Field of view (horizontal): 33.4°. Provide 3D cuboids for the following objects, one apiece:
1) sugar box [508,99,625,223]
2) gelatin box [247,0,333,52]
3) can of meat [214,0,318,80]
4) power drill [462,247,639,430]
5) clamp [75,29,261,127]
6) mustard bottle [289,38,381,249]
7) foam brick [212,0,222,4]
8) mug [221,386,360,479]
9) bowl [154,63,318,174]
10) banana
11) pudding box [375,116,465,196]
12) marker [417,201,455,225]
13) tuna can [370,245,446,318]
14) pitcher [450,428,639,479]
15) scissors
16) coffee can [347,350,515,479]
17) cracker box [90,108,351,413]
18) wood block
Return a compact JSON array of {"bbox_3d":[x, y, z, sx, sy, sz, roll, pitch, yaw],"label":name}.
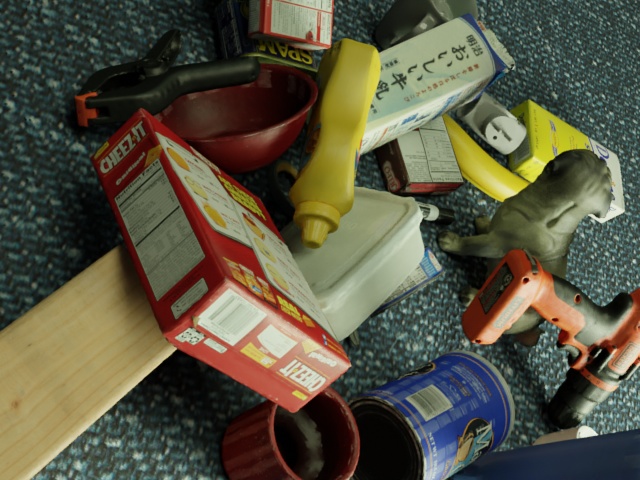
[{"bbox_3d":[0.312,-0.098,1.352,0.176,0.048,0.093,23,54,-29],"label":"sugar box"},{"bbox_3d":[-0.028,-0.227,1.037,0.089,0.030,0.073,3,89,-41],"label":"gelatin box"},{"bbox_3d":[-0.054,-0.197,1.080,0.101,0.058,0.084,9,59,-38],"label":"can of meat"},{"bbox_3d":[0.245,0.103,1.115,0.187,0.185,0.057,24,22,-19],"label":"power drill"},{"bbox_3d":[-0.138,-0.141,0.951,0.171,0.120,0.039,-43,136,-42],"label":"clamp"},{"bbox_3d":[0.010,-0.081,0.968,0.058,0.096,0.191,16,65,-7],"label":"mustard bottle"},{"bbox_3d":[-0.103,-0.279,1.085,0.078,0.051,0.053,21,56,-31],"label":"foam brick"},{"bbox_3d":[-0.027,0.181,0.878,0.093,0.082,0.117,12,60,-37],"label":"mug"},{"bbox_3d":[-0.079,-0.105,0.969,0.161,0.162,0.055,-45,138,-45],"label":"bowl"},{"bbox_3d":[0.191,-0.091,1.249,0.197,0.037,0.069,40,47,-17],"label":"banana"},{"bbox_3d":[0.104,-0.105,1.179,0.089,0.039,0.113,-1,70,-41],"label":"pudding box"},{"bbox_3d":[0.100,-0.034,1.151,0.120,0.020,0.020,11,60,-36],"label":"marker"},{"bbox_3d":[0.078,0.040,1.043,0.085,0.086,0.034,-29,86,-46],"label":"tuna can"},{"bbox_3d":[0.249,0.245,0.968,0.148,0.243,0.145,-14,80,-38],"label":"pitcher"},{"bbox_3d":[-0.007,0.001,1.042,0.096,0.016,0.202,15,59,-33],"label":"scissors"},{"bbox_3d":[0.097,0.170,0.978,0.140,0.103,0.103,-18,80,-45],"label":"coffee can"},{"bbox_3d":[-0.082,0.016,0.840,0.164,0.072,0.214,39,14,-46],"label":"cracker box"},{"bbox_3d":[-0.202,0.102,0.763,0.090,0.091,0.205,53,44,-5],"label":"wood block"}]
